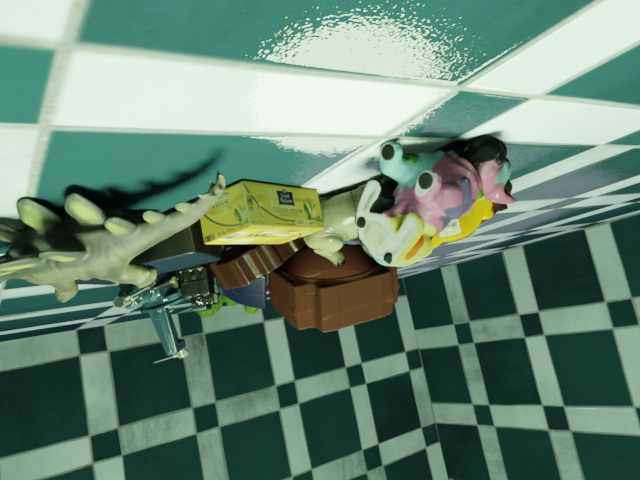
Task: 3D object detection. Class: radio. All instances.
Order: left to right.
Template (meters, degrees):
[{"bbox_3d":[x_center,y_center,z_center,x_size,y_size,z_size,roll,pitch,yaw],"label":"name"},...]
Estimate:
[{"bbox_3d":[-0.284,0.017,0.872,0.230,0.073,0.131,-12,172,11],"label":"radio"}]

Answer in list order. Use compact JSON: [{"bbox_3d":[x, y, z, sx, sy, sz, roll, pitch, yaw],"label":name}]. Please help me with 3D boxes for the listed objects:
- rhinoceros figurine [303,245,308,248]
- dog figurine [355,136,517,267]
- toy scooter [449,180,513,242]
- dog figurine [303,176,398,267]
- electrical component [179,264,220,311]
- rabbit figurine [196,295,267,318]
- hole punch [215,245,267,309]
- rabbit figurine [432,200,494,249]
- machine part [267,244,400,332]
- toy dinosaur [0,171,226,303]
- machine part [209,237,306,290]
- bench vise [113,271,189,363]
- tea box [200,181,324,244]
[{"bbox_3d":[-0.002,-0.003,1.120,0.112,0.073,0.190,-25,167,-3],"label":"rhinoceros figurine"},{"bbox_3d":[0.171,-0.055,0.735,0.219,0.109,0.191,-2,122,-40],"label":"dog figurine"},{"bbox_3d":[0.313,-0.064,1.062,0.135,0.075,0.184,-19,163,-49],"label":"toy scooter"},{"bbox_3d":[0.060,-0.052,0.845,0.172,0.121,0.190,-14,160,-25],"label":"dog figurine"},{"bbox_3d":[-0.246,0.078,1.097,0.058,0.134,0.115,-9,170,1],"label":"electrical component"},{"bbox_3d":[-0.218,0.102,1.212,0.170,0.159,0.121,-27,153,-39],"label":"rabbit figurine"},{"bbox_3d":[-0.154,0.075,1.082,0.116,0.092,0.142,0,138,-5],"label":"hole punch"},{"bbox_3d":[0.221,-0.063,0.955,0.162,0.121,0.173,-22,-178,-7],"label":"rabbit figurine"},{"bbox_3d":[0.021,0.073,0.946,0.201,0.087,0.202,-11,-159,-23],"label":"machine part"},{"bbox_3d":[-0.295,0.006,0.692,0.472,0.105,0.198,-19,166,17],"label":"toy dinosaur"},{"bbox_3d":[-0.108,0.019,0.952,0.179,0.056,0.179,-28,-168,7],"label":"machine part"},{"bbox_3d":[-0.348,0.153,1.170,0.129,0.240,0.223,-16,-174,8],"label":"bench vise"},{"bbox_3d":[-0.083,-0.036,0.794,0.098,0.068,0.169,-17,171,33],"label":"tea box"}]
